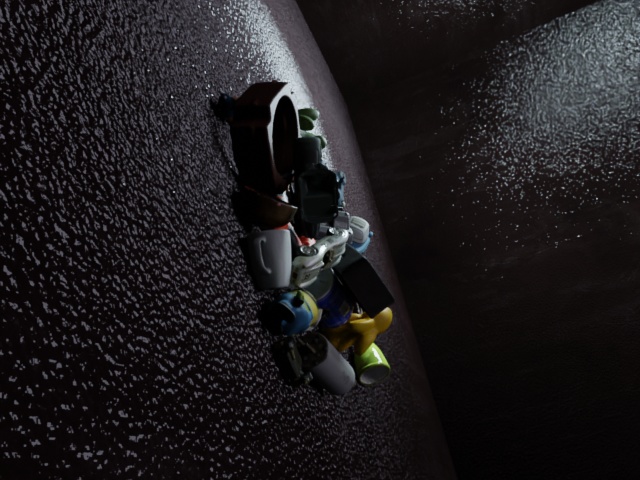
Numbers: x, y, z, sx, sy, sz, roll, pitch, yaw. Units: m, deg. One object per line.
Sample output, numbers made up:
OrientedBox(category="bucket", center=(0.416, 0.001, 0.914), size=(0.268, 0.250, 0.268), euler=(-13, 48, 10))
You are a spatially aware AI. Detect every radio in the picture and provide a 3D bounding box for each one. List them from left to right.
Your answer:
OrientedBox(category="radio", center=(0.087, 0.089, 1.232), size=(0.131, 0.073, 0.230), euler=(55, -1, -11))

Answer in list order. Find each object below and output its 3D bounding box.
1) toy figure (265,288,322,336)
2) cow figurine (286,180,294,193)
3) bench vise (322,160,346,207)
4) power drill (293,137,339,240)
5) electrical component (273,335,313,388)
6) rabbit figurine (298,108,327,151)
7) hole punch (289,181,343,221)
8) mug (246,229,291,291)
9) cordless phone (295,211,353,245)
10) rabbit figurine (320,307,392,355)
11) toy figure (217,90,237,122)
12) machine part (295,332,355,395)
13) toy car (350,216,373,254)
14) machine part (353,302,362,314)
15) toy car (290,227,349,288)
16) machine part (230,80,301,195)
OrientedBox(category="toy figure", center=(-0.049, 0.133, 1.015), size=(0.180, 0.082, 0.089), euler=(19, 55, -71))
OrientedBox(category="cow figurine", center=(-0.098, -0.228, 1.340), size=(0.127, 0.086, 0.194), euler=(-85, 151, -48))
OrientedBox(category="bench vise", center=(0.007, -0.111, 1.562), size=(0.223, 0.129, 0.240), euler=(68, 29, -58))
OrientedBox(category="power drill", center=(-0.012, -0.091, 1.097), size=(0.207, 0.086, 0.231), euler=(-98, -175, -75))
OrientedBox(category="electrical component", center=(-0.047, 0.219, 0.969), size=(0.078, 0.045, 0.102), euler=(-51, 121, -74))
OrientedBox(category="rabbit figurine", center=(-0.073, -0.282, 1.433), size=(0.170, 0.159, 0.121), euler=(46, 33, -28))
OrientedBox(category="hole punch", center=(-0.017, -0.114, 1.431), size=(0.092, 0.142, 0.115), euler=(36, -46, 49))
OrientedBox(category="mug", center=(-0.091, 0.038, 0.981), size=(0.109, 0.081, 0.107), euler=(23, 57, -80))
OrientedBox(category="cordless phone", center=(-0.004, -0.004, 1.409), size=(0.184, 0.146, 0.089), euler=(126, -29, -59))
OrientedBox(category="rabbit figurine", center=(0.090, 0.202, 1.296), size=(0.162, 0.173, 0.121), euler=(-62, 136, -79))
OrientedBox(category="toy figure", center=(-0.174, -0.268, 1.131), size=(0.154, 0.064, 0.057), euler=(1, 108, -72))
OrientedBox(category="machine part", center=(0.011, 0.255, 1.094), size=(0.243, 0.079, 0.079), euler=(57, 19, -49))
OrientedBox(category="toy car", center=(0.093, -0.015, 1.543), size=(0.162, 0.109, 0.102), euler=(-56, 169, -64))
OrientedBox(category="machine part", center=(0.103, 0.209, 1.613), size=(0.179, 0.056, 0.179), euler=(-19, 90, -78))
OrientedBox(category="toy car", center=(0.002, 0.034, 1.105), size=(0.202, 0.056, 0.073), euler=(-31, 146, -53))
OrientedBox(category="machine part", center=(-0.109, -0.211, 1.111), size=(0.201, 0.087, 0.200), euler=(-70, 158, -52))
